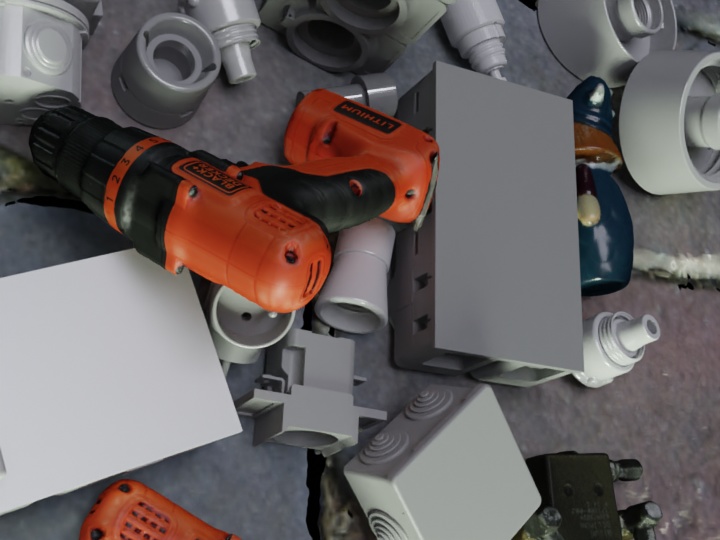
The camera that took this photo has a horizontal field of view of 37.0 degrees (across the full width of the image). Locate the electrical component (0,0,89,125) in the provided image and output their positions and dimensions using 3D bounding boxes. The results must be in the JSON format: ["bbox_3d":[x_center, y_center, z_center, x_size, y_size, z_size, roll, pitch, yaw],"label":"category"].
[{"bbox_3d":[-0.185,-0.113,0.569,0.080,0.080,0.051,4,77,-27],"label":"electrical component"}]

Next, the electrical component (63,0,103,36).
[{"bbox_3d":[-0.174,-0.183,0.608,0.061,0.062,0.096,7,70,-26],"label":"electrical component"}]

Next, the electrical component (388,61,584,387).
[{"bbox_3d":[0.079,-0.026,0.689,0.105,0.060,0.186,11,68,-25],"label":"electrical component"}]

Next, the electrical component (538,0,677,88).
[{"bbox_3d":[0.191,-0.189,0.816,0.099,0.064,0.099,9,75,-38],"label":"electrical component"}]

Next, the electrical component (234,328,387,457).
[{"bbox_3d":[-0.030,0.069,0.611,0.081,0.042,0.063,13,64,-25],"label":"electrical component"}]

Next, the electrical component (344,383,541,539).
[{"bbox_3d":[0.047,0.123,0.615,0.100,0.048,0.099,-39,114,-33],"label":"electrical component"}]

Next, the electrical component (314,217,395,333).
[{"bbox_3d":[0.000,0.000,0.651,0.044,0.044,0.065,23,59,-20],"label":"electrical component"}]

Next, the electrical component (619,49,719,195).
[{"bbox_3d":[0.246,-0.108,0.782,0.108,0.060,0.108,-5,99,-39],"label":"electrical component"}]

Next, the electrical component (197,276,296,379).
[{"bbox_3d":[-0.068,0.025,0.592,0.044,0.077,0.079,15,104,-17],"label":"electrical component"}]

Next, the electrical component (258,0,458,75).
[{"bbox_3d":[0.009,-0.185,0.653,0.089,0.150,0.061,25,62,-18],"label":"electrical component"}]

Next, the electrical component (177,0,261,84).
[{"bbox_3d":[-0.081,-0.145,0.656,0.048,0.048,0.062,-18,90,-31],"label":"electrical component"}]

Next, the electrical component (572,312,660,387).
[{"bbox_3d":[0.167,0.047,0.707,0.048,0.062,0.048,20,57,-33],"label":"electrical component"}]

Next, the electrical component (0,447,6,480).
[{"bbox_3d":[-0.201,0.064,0.446,0.083,0.047,0.075,-12,79,-30],"label":"electrical component"}]

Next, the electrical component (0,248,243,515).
[{"bbox_3d":[-0.167,0.062,0.529,0.186,0.060,0.105,-15,80,-31],"label":"electrical component"}]

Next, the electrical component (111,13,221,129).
[{"bbox_3d":[-0.112,-0.117,0.627,0.055,0.047,0.055,9,69,-25],"label":"electrical component"}]

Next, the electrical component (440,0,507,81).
[{"bbox_3d":[0.082,-0.164,0.750,0.040,0.040,0.078,-17,82,-31],"label":"electrical component"}]
